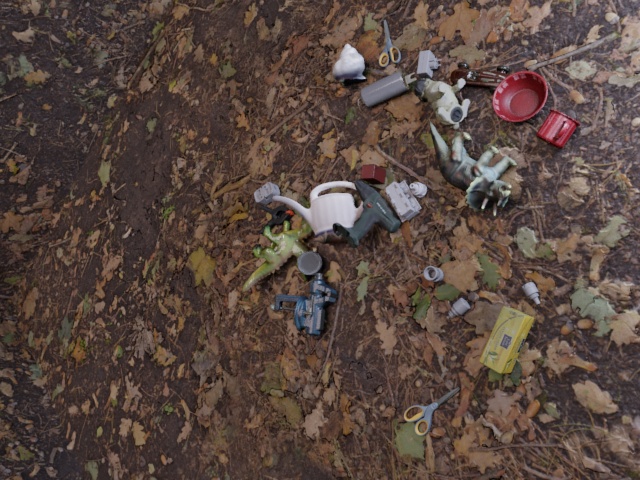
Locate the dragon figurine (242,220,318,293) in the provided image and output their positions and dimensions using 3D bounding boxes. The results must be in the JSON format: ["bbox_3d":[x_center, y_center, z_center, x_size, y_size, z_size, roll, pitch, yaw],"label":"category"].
[{"bbox_3d":[-0.121,0.067,1.929,0.245,0.121,0.409,29,96,29],"label":"dragon figurine"}]

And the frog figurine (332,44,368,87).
[{"bbox_3d":[0.106,-0.674,1.952,0.136,0.123,0.160,-13,82,54],"label":"frog figurine"}]

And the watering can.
[{"bbox_3d":[0.006,-0.092,1.835,0.347,0.103,0.227,-9,72,8],"label":"watering can"}]
